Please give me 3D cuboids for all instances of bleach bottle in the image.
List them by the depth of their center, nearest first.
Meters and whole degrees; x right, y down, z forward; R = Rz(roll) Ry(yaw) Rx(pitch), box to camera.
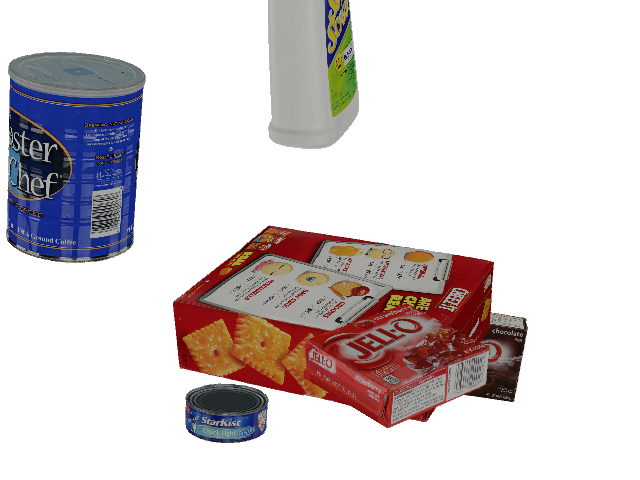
[{"bbox_3d":[-0.012,-0.213,0.919,0.068,0.251,0.102,8,34,21],"label":"bleach bottle"}]

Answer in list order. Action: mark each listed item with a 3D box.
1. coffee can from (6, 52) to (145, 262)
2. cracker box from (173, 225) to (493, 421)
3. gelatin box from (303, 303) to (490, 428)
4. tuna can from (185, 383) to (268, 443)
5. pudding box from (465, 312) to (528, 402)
[{"bbox_3d":[-0.194,-0.067,0.841,0.102,0.140,0.103,7,23,-3],"label":"coffee can"},{"bbox_3d":[0.014,0.061,0.866,0.214,0.072,0.164,10,26,24],"label":"cracker box"},{"bbox_3d":[0.046,0.073,0.642,0.089,0.030,0.073,-15,29,-38],"label":"gelatin box"},{"bbox_3d":[-0.097,0.179,1.105,0.086,0.034,0.086,3,12,-1],"label":"tuna can"},{"bbox_3d":[0.163,0.121,1.162,0.113,0.090,0.039,7,23,4],"label":"pudding box"}]
